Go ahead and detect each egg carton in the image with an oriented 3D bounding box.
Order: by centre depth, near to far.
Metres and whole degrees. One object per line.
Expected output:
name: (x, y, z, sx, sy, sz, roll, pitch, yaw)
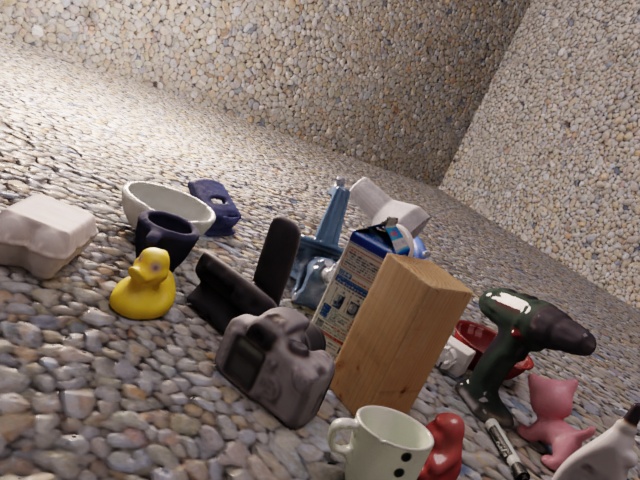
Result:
egg carton: (-0.372, -0.008, 0.776, 0.107, 0.069, 0.150, 22, 16, -9)

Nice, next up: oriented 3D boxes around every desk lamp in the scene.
desk lamp: (0.104, -0.011, 1.219, 0.202, 0.213, 0.118, 29, 16, 18)

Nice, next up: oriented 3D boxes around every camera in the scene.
camera: (-0.034, 0.142, 0.724, 0.142, 0.101, 0.137, 32, 17, 26)

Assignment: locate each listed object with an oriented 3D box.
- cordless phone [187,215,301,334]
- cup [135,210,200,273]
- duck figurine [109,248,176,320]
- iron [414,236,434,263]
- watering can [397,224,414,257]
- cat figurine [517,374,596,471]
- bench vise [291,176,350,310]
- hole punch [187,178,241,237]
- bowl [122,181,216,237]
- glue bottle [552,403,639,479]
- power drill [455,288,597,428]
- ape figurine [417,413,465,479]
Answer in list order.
cordless phone: (-0.100, 0.035, 0.818, 0.147, 0.185, 0.094, 32, 17, 25)
cup: (-0.238, 0.018, 0.840, 0.091, 0.095, 0.118, 24, 16, -2)
duck figurine: (-0.226, 0.050, 0.767, 0.077, 0.086, 0.105, 28, 16, 13)
iron: (0.195, 0.050, 1.286, 0.119, 0.141, 0.257, 16, 18, -28)
watering can: (0.109, 0.060, 1.028, 0.100, 0.194, 0.173, 30, 17, 21)
cat figurine: (0.360, 0.266, 0.866, 0.067, 0.118, 0.127, 16, 18, -27)
bench vise: (0.019, 0.006, 1.026, 0.122, 0.220, 0.206, 13, 19, -36)
hole punch: (-0.215, -0.066, 1.156, 0.100, 0.091, 0.109, 32, 17, 26)
bowl: (-0.273, -0.037, 1.007, 0.167, 0.075, 0.167, 22, 16, -6)
glue bottle: (0.360, 0.278, 0.723, 0.078, 0.173, 0.037, 33, 18, 30)
power drill: (0.305, 0.181, 0.895, 0.076, 0.208, 0.229, 18, 17, -22)
ape figurine: (0.137, 0.241, 0.668, 0.076, 0.092, 0.078, 25, 16, 4)
